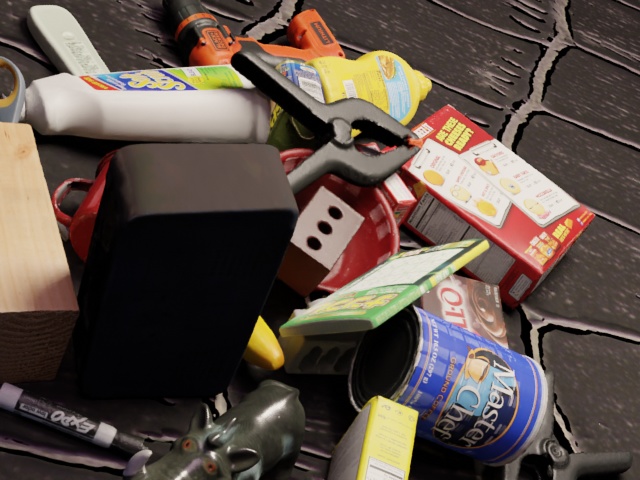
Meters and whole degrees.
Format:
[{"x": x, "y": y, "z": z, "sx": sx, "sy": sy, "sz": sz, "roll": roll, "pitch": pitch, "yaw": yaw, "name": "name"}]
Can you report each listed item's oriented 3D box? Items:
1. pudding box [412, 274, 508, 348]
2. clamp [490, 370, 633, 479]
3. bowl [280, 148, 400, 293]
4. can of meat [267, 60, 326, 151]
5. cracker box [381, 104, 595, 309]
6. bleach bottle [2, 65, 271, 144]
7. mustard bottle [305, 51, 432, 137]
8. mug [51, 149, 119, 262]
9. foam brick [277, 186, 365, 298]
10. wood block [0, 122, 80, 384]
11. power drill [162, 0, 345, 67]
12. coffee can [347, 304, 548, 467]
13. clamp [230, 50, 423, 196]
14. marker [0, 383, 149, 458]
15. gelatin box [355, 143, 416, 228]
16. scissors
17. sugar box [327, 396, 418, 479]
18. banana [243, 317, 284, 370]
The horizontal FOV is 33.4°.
[{"x": 0.134, "y": 0.085, "z": 1.045, "sx": 0.090, "sy": 0.039, "sz": 0.113, "roll": 15, "pitch": 41, "yaw": -14, "name": "pudding box"}, {"x": 0.202, "y": 0.190, "z": 0.974, "sx": 0.171, "sy": 0.039, "sz": 0.120, "roll": -19, "pitch": 58, "yaw": -42, "name": "clamp"}, {"x": -0.005, "y": -0.008, "z": 1.036, "sx": 0.162, "sy": 0.055, "sz": 0.162, "roll": 15, "pitch": 54, "yaw": -22, "name": "bowl"}, {"x": -0.032, "y": -0.126, "z": 1.125, "sx": 0.057, "sy": 0.102, "sz": 0.084, "roll": 13, "pitch": 40, "yaw": -20, "name": "can of meat"}, {"x": 0.175, "y": -0.040, "z": 1.177, "sx": 0.214, "sy": 0.072, "sz": 0.163, "roll": 38, "pitch": 40, "yaw": 13, "name": "cracker box"}, {"x": -0.181, "y": -0.131, "z": 1.050, "sx": 0.250, "sy": 0.068, "sz": 0.103, "roll": -5, "pitch": 30, "yaw": -19, "name": "bleach bottle"}, {"x": 0.062, "y": -0.170, "z": 1.243, "sx": 0.191, "sy": 0.058, "sz": 0.096, "roll": -16, "pitch": 92, "yaw": -41, "name": "mustard bottle"}, {"x": -0.181, "y": -0.024, "z": 0.944, "sx": 0.117, "sy": 0.093, "sz": 0.081, "roll": 17, "pitch": 45, "yaw": 3, "name": "mug"}, {"x": -0.006, "y": 0.001, "z": 0.957, "sx": 0.053, "sy": 0.051, "sz": 0.078, "roll": 37, "pitch": 49, "yaw": -4, "name": "foam brick"}, {"x": -0.266, "y": 0.006, "z": 0.857, "sx": 0.090, "sy": 0.091, "sz": 0.206, "roll": 0, "pitch": 48, "yaw": -30, "name": "wood block"}, {"x": -0.078, "y": -0.231, "z": 1.245, "sx": 0.187, "sy": 0.057, "sz": 0.184, "roll": -8, "pitch": 56, "yaw": -32, "name": "power drill"}, {"x": 0.109, "y": 0.125, "z": 0.918, "sx": 0.140, "sy": 0.103, "sz": 0.103, "roll": 25, "pitch": 38, "yaw": -24, "name": "coffee can"}, {"x": 0.010, "y": -0.090, "z": 1.035, "sx": 0.209, "sy": 0.036, "sz": 0.164, "roll": 11, "pitch": 64, "yaw": -29, "name": "clamp"}, {"x": -0.188, "y": 0.140, "z": 0.816, "sx": 0.121, "sy": 0.020, "sz": 0.020, "roll": 23, "pitch": 40, "yaw": -6, "name": "marker"}, {"x": 0.052, "y": -0.046, "z": 1.109, "sx": 0.030, "sy": 0.073, "sz": 0.089, "roll": -7, "pitch": 52, "yaw": -39, "name": "gelatin box"}, {"x": -0.273, "y": -0.094, "z": 0.982, "sx": 0.202, "sy": 0.016, "sz": 0.096, "roll": 38, "pitch": 82, "yaw": 13, "name": "scissors"}, {"x": 0.029, "y": 0.213, "z": 0.808, "sx": 0.048, "sy": 0.093, "sz": 0.176, "roll": 22, "pitch": 41, "yaw": -8, "name": "sugar box"}, {"x": -0.078, "y": 0.038, "z": 0.950, "sx": 0.037, "sy": 0.070, "sz": 0.198, "roll": 5, "pitch": 55, "yaw": -34, "name": "banana"}]
